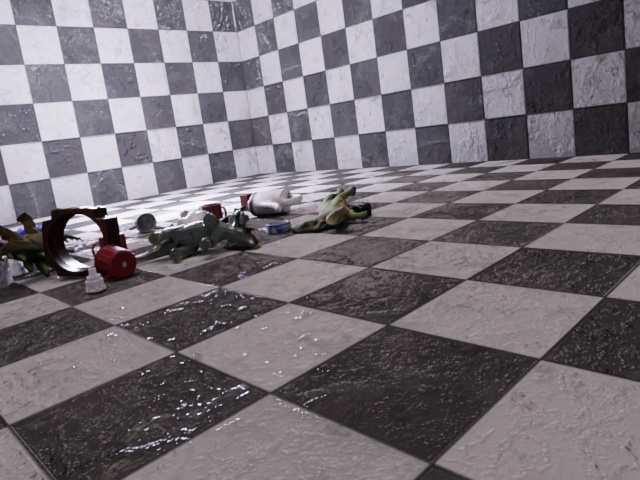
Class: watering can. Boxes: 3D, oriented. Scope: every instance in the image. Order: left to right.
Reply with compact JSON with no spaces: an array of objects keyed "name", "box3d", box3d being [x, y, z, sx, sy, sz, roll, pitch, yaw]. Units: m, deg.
[{"name":"watering can","box3d":[-0.199,-0.153,2.142,0.224,0.103,0.351,-6,11,16]}]

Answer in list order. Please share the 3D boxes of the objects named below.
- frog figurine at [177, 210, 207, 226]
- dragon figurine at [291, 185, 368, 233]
[{"name":"frog figurine","box3d":[-0.432,-0.043,1.771,0.138,0.122,0.160,15,5,14]},{"name":"dragon figurine","box3d":[0.005,-0.089,1.768,0.245,0.121,0.409,-23,9,-27]}]
